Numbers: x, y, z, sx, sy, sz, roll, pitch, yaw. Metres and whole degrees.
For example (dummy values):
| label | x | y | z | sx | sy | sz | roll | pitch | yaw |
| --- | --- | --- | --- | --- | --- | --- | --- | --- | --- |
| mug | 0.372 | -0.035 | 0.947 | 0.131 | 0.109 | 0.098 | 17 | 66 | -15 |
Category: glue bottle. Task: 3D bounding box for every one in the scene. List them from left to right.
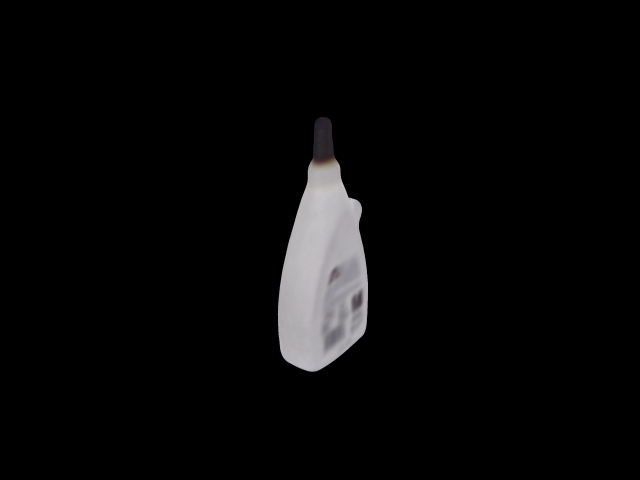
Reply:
| label | x | y | z | sx | sy | sz | roll | pitch | yaw |
| --- | --- | --- | --- | --- | --- | --- | --- | --- | --- |
| glue bottle | 0.004 | 0.001 | 0.400 | 0.037 | 0.173 | 0.078 | 16 | 27 | 34 |
